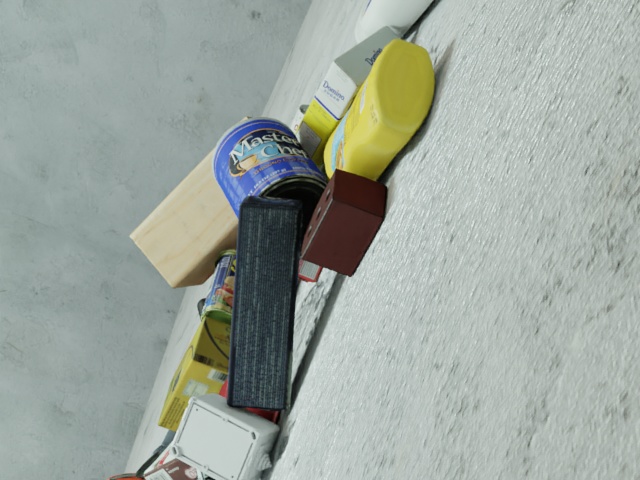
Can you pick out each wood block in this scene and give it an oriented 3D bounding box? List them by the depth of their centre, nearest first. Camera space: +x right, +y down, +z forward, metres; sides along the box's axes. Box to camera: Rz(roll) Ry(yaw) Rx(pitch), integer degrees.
[{"bbox_3d":[-0.118,-0.044,1.294,0.206,0.090,0.090,-44,-11,14],"label":"wood block"}]

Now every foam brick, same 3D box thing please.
[{"bbox_3d":[0.022,-0.016,0.972,0.053,0.051,0.078,-80,14,-54],"label":"foam brick"}]

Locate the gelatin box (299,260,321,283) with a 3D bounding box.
[{"bbox_3d":[-0.008,0.002,1.190,0.073,0.030,0.089,-162,94,-82],"label":"gelatin box"}]

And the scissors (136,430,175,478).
[{"bbox_3d":[-0.213,0.295,1.392,0.201,0.016,0.096,-55,-17,-69],"label":"scissors"}]

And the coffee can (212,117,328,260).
[{"bbox_3d":[-0.049,-0.056,1.137,0.103,0.102,0.140,-65,31,22],"label":"coffee can"}]

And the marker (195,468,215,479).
[{"bbox_3d":[-0.107,0.256,1.054,0.020,0.020,0.121,124,136,-56],"label":"marker"}]

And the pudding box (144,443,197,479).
[{"bbox_3d":[-0.143,0.243,1.235,0.114,0.039,0.089,-32,10,43],"label":"pudding box"}]

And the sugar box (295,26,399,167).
[{"bbox_3d":[0.028,-0.151,1.184,0.093,0.048,0.176,-39,-8,-33],"label":"sugar box"}]

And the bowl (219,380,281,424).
[{"bbox_3d":[-0.089,0.200,1.130,0.162,0.055,0.162,-159,91,-82],"label":"bowl"}]

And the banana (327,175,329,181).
[{"bbox_3d":[0.046,-0.115,1.114,0.198,0.037,0.069,123,167,-54],"label":"banana"}]

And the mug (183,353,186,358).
[{"bbox_3d":[-0.113,0.142,1.363,0.117,0.093,0.081,68,-146,-44],"label":"mug"}]

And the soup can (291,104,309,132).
[{"bbox_3d":[-0.016,-0.120,1.417,0.068,0.068,0.102,-91,24,-69],"label":"soup can"}]

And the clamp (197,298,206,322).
[{"bbox_3d":[-0.145,0.169,1.550,0.171,0.039,0.120,-116,8,-63],"label":"clamp"}]

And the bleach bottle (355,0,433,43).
[{"bbox_3d":[0.082,-0.263,1.174,0.251,0.068,0.102,131,161,-72],"label":"bleach bottle"}]

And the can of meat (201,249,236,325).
[{"bbox_3d":[-0.085,0.070,1.267,0.058,0.102,0.084,127,160,-54],"label":"can of meat"}]

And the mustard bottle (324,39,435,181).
[{"bbox_3d":[0.046,-0.099,1.001,0.192,0.058,0.096,127,155,-61],"label":"mustard bottle"}]

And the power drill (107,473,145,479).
[{"bbox_3d":[-0.234,0.398,1.338,0.188,0.057,0.184,-124,34,-64],"label":"power drill"}]
